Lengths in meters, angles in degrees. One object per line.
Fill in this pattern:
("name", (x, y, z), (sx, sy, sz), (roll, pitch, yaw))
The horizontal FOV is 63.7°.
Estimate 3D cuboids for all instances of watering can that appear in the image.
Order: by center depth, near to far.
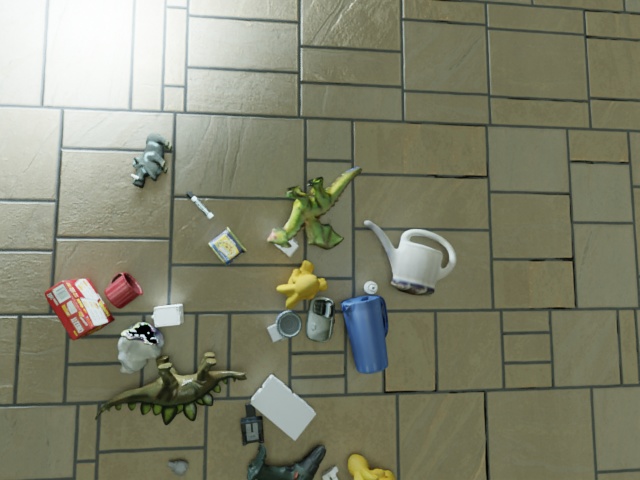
("watering can", (0.296, 0.066, 1.762), (0.347, 0.226, 0.103), (15, -7, -6))

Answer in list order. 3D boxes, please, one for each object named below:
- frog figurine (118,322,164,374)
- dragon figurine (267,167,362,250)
("frog figurine", (-0.570, 0.347, 1.633), (0.137, 0.156, 0.125), (9, 31, -18))
("dragon figurine", (0.005, -0.088, 1.745), (0.413, 0.242, 0.122), (-20, 7, -22))
